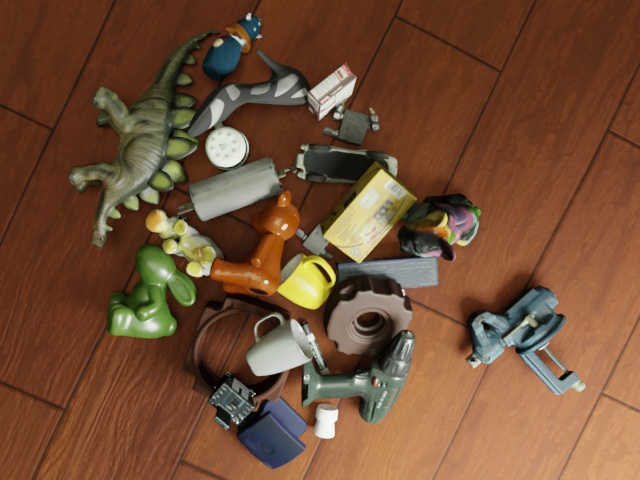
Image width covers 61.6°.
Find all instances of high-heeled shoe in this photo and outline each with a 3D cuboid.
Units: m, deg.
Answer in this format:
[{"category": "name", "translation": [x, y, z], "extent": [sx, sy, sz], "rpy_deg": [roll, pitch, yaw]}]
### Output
[{"category": "high-heeled shoe", "translation": [-0.128, -0.245, 1.014], "extent": [0.145, 0.086, 0.249], "rpy_deg": [45, 76, -23]}]

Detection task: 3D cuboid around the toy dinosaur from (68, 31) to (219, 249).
[{"category": "toy dinosaur", "translation": [-0.328, -0.203, 1.015], "extent": [0.198, 0.105, 0.471], "rpy_deg": [18, 87, -12]}]

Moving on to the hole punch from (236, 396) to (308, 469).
[{"category": "hole punch", "translation": [-0.095, 0.390, 1.068], "extent": [0.116, 0.092, 0.142], "rpy_deg": [-44, 99, 4]}]

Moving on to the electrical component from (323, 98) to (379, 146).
[{"category": "electrical component", "translation": [0.065, -0.230, 1.061], "extent": [0.102, 0.045, 0.078], "rpy_deg": [22, 90, -5]}]

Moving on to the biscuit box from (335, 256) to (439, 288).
[{"category": "biscuit box", "translation": [0.134, 0.067, 1.075], "extent": [0.203, 0.059, 0.062], "rpy_deg": [-3, 93, -3]}]

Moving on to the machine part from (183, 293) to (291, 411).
[{"category": "machine part", "translation": [-0.152, 0.216, 1.054], "extent": [0.201, 0.087, 0.201], "rpy_deg": [21, 92, -3]}]

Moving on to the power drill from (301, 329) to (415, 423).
[{"category": "power drill", "translation": [0.066, 0.256, 1.035], "extent": [0.207, 0.086, 0.231], "rpy_deg": [0, 124, -10]}]

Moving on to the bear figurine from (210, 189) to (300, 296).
[{"category": "bear figurine", "translation": [-0.114, 0.003, 1.017], "extent": [0.132, 0.120, 0.196], "rpy_deg": [7, 72, 11]}]

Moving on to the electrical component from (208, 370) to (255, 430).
[{"category": "electrical component", "translation": [-0.159, 0.287, 0.956], "extent": [0.075, 0.119, 0.048], "rpy_deg": [41, 90, -3]}]

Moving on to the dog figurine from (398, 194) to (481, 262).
[{"category": "dog figurine", "translation": [0.230, -0.021, 0.998], "extent": [0.192, 0.219, 0.108], "rpy_deg": [-12, 98, -2]}]

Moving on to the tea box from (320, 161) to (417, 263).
[{"category": "tea box", "translation": [0.090, -0.052, 1.025], "extent": [0.098, 0.068, 0.169], "rpy_deg": [38, 105, -17]}]

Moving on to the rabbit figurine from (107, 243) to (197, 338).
[{"category": "rabbit figurine", "translation": [-0.315, 0.096, 1.019], "extent": [0.159, 0.121, 0.170], "rpy_deg": [13, 95, -11]}]

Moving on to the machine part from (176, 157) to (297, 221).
[{"category": "machine part", "translation": [-0.162, -0.099, 1.040], "extent": [0.243, 0.079, 0.079], "rpy_deg": [-21, 94, -2]}]

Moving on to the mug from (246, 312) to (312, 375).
[{"category": "mug", "translation": [-0.084, 0.192, 0.975], "extent": [0.107, 0.081, 0.109], "rpy_deg": [-29, 100, 7]}]

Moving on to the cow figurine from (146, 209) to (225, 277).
[{"category": "cow figurine", "translation": [-0.256, 0.001, 1.040], "extent": [0.167, 0.098, 0.068], "rpy_deg": [40, 96, 14]}]

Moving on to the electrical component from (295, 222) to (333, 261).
[{"category": "electrical component", "translation": [-0.002, -0.003, 1.082], "extent": [0.094, 0.021, 0.063], "rpy_deg": [37, 90, -4]}]

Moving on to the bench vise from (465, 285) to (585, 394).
[{"category": "bench vise", "translation": [0.416, 0.218, 1.068], "extent": [0.223, 0.129, 0.240], "rpy_deg": [-41, 83, -9]}]

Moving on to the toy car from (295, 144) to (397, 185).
[{"category": "toy car", "translation": [0.052, -0.145, 1.061], "extent": [0.202, 0.056, 0.073], "rpy_deg": [6, 100, -3]}]

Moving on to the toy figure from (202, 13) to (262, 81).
[{"category": "toy figure", "translation": [-0.167, -0.371, 1.022], "extent": [0.058, 0.064, 0.154], "rpy_deg": [29, 68, 4]}]

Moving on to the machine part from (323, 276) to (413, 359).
[{"category": "machine part", "translation": [0.093, 0.151, 1.044], "extent": [0.179, 0.056, 0.179], "rpy_deg": [-2, 121, -4]}]
